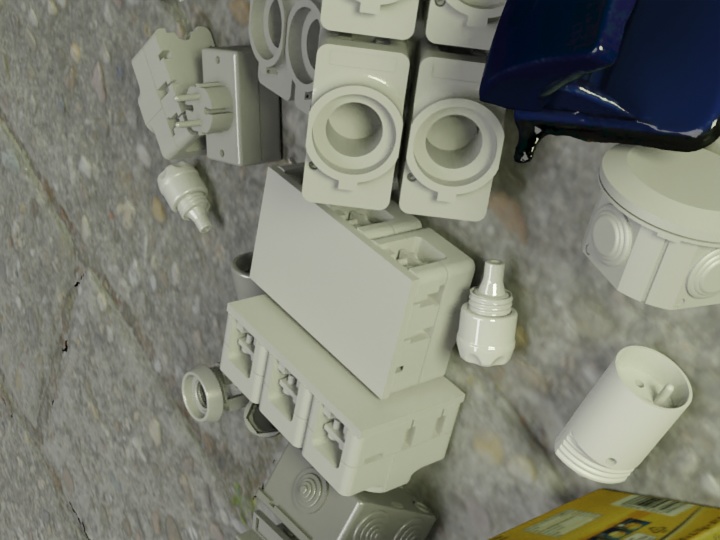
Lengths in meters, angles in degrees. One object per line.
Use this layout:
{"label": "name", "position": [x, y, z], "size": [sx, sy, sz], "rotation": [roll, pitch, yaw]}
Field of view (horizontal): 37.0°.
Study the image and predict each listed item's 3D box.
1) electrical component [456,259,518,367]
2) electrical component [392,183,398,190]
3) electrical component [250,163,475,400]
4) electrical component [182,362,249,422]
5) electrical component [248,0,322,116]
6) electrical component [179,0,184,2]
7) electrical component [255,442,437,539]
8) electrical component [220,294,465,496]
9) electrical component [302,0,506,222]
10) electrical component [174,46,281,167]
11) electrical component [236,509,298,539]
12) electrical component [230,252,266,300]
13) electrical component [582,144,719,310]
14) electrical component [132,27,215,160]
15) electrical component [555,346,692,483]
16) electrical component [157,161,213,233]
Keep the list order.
{"label": "electrical component", "position": [0.077, 0.024, 0.637], "size": [0.035, 0.035, 0.061], "rotation": [24, 117, 46]}
{"label": "electrical component", "position": [0.004, -0.070, 0.683], "size": [0.045, 0.055, 0.045], "rotation": [19, 115, 48]}
{"label": "electrical component", "position": [0.000, 0.000, 0.704], "size": [0.150, 0.062, 0.089], "rotation": [40, 129, 38]}
{"label": "electrical component", "position": [-0.112, 0.097, 0.879], "size": [0.066, 0.055, 0.048], "rotation": [-2, 99, 52]}
{"label": "electrical component", "position": [-0.015, -0.191, 0.652], "size": [0.105, 0.060, 0.186], "rotation": [40, 131, 50]}
{"label": "electrical component", "position": [-0.144, -0.251, 0.816], "size": [0.062, 0.061, 0.096], "rotation": [-12, 99, 52]}
{"label": "electrical component", "position": [-0.008, 0.161, 0.735], "size": [0.100, 0.100, 0.048], "rotation": [33, 97, 44]}
{"label": "electrical component", "position": [-0.017, 0.077, 0.726], "size": [0.150, 0.089, 0.061], "rotation": [39, 129, 38]}
{"label": "electrical component", "position": [0.030, -0.125, 0.581], "size": [0.060, 0.105, 0.186], "rotation": [-89, 6, -65]}
{"label": "electrical component", "position": [-0.102, -0.119, 0.786], "size": [0.047, 0.076, 0.083], "rotation": [18, 114, 48]}
{"label": "electrical component", "position": [-0.037, 0.244, 0.823], "size": [0.121, 0.063, 0.078], "rotation": [32, 124, 42]}
{"label": "electrical component", "position": [-0.077, 0.024, 0.827], "size": [0.044, 0.044, 0.065], "rotation": [31, 128, 43]}
{"label": "electrical component", "position": [0.146, -0.023, 0.500], "size": [0.080, 0.080, 0.051], "rotation": [42, 135, 36]}
{"label": "electrical component", "position": [-0.139, -0.137, 0.847], "size": [0.056, 0.050, 0.089], "rotation": [-29, 77, 51]}
{"label": "electrical component", "position": [0.136, 0.083, 0.572], "size": [0.043, 0.043, 0.081], "rotation": [52, 136, 29]}
{"label": "electrical component", "position": [-0.140, -0.058, 0.887], "size": [0.061, 0.035, 0.035], "rotation": [58, 139, 19]}
